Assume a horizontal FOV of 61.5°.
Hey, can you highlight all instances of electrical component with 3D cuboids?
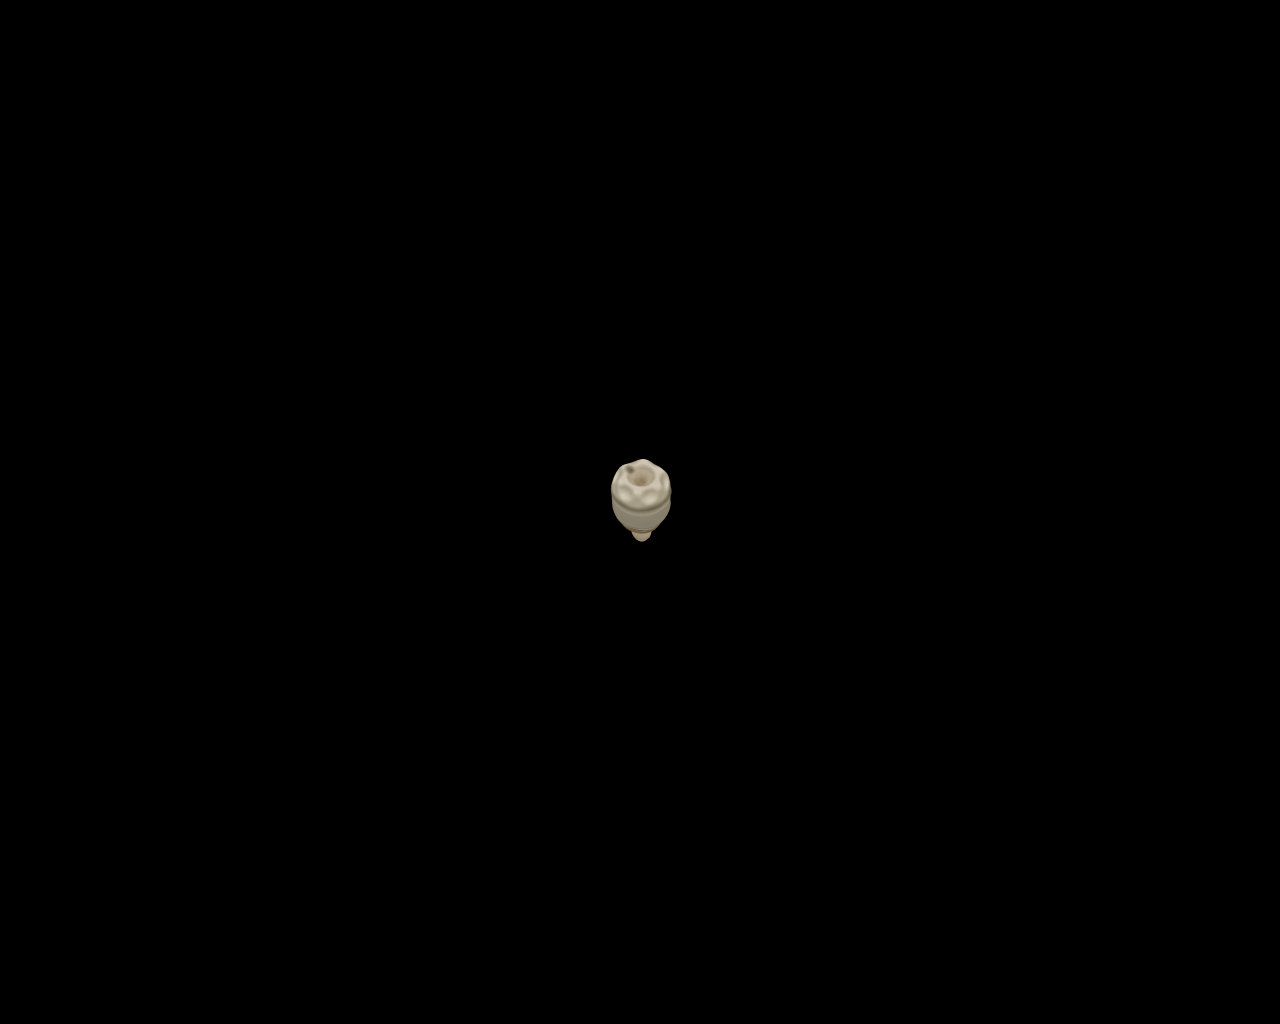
[{"bbox_3d":[0.001,-0.003,0.650,0.035,0.035,0.061,0,-38,0],"label":"electrical component"}]
